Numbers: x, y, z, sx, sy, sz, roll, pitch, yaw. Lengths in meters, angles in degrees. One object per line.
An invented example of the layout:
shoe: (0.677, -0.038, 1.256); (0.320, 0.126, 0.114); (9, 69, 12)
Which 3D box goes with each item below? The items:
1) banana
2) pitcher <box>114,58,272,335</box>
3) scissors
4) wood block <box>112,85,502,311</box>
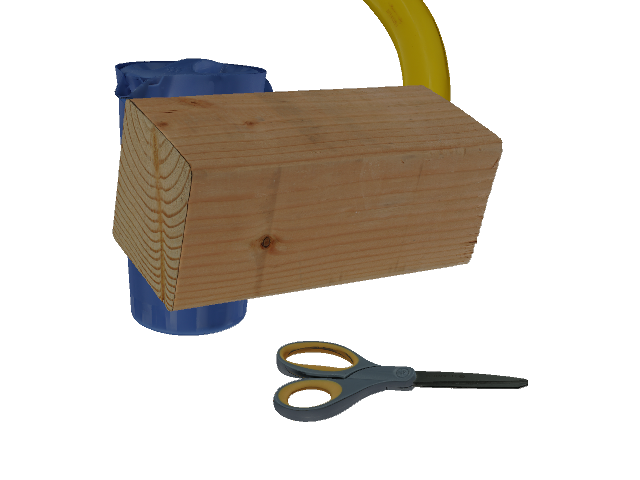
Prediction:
banana: (0.067, -0.142, 0.852); (0.070, 0.198, 0.037); (-22, -19, 10)
pitcher: (-0.112, -0.045, 0.980); (0.149, 0.243, 0.145); (0, 15, -9)
scissors: (0.051, 0.118, 0.830); (0.202, 0.016, 0.096); (10, 36, 23)
wood block: (-0.006, -0.031, 0.632); (0.205, 0.091, 0.090); (-7, 34, -31)
